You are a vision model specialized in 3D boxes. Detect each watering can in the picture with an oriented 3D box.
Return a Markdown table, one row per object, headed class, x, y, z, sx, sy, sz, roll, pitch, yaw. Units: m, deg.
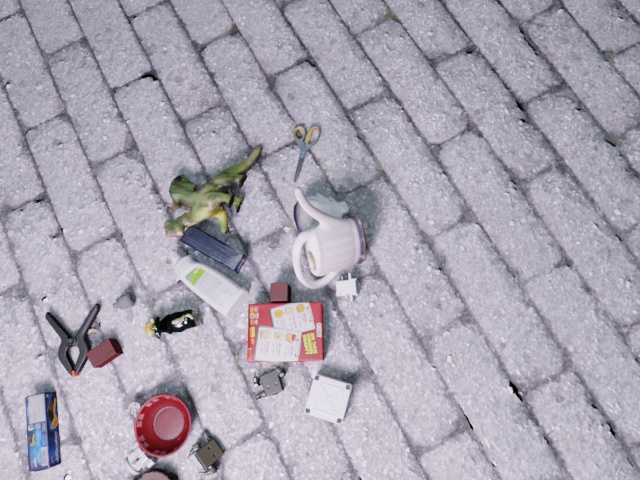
| class | x | y | z | sx | sy | sz | roll | pitch | yaw |
| --- | --- | --- | --- | --- | --- | --- | --- | --- | --- |
| watering can | 0.025 | -0.012 | 1.448 | 0.226 | 0.340 | 0.106 | -17 | 36 | -22 |

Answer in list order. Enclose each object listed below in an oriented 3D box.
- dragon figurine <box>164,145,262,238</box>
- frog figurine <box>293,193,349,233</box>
| class | x | y | z | sx | sy | sz | roll | pitch | yaw |
| --- | --- | --- | --- | --- | --- | --- | --- | --- | --- |
| dragon figurine | -0.352 | -0.160 | 1.590 | 0.243 | 0.119 | 0.420 | 13 | 55 | 10 |
| frog figurine | 0.005 | -0.078 | 1.542 | 0.159 | 0.120 | 0.141 | -10 | 54 | 13 |
